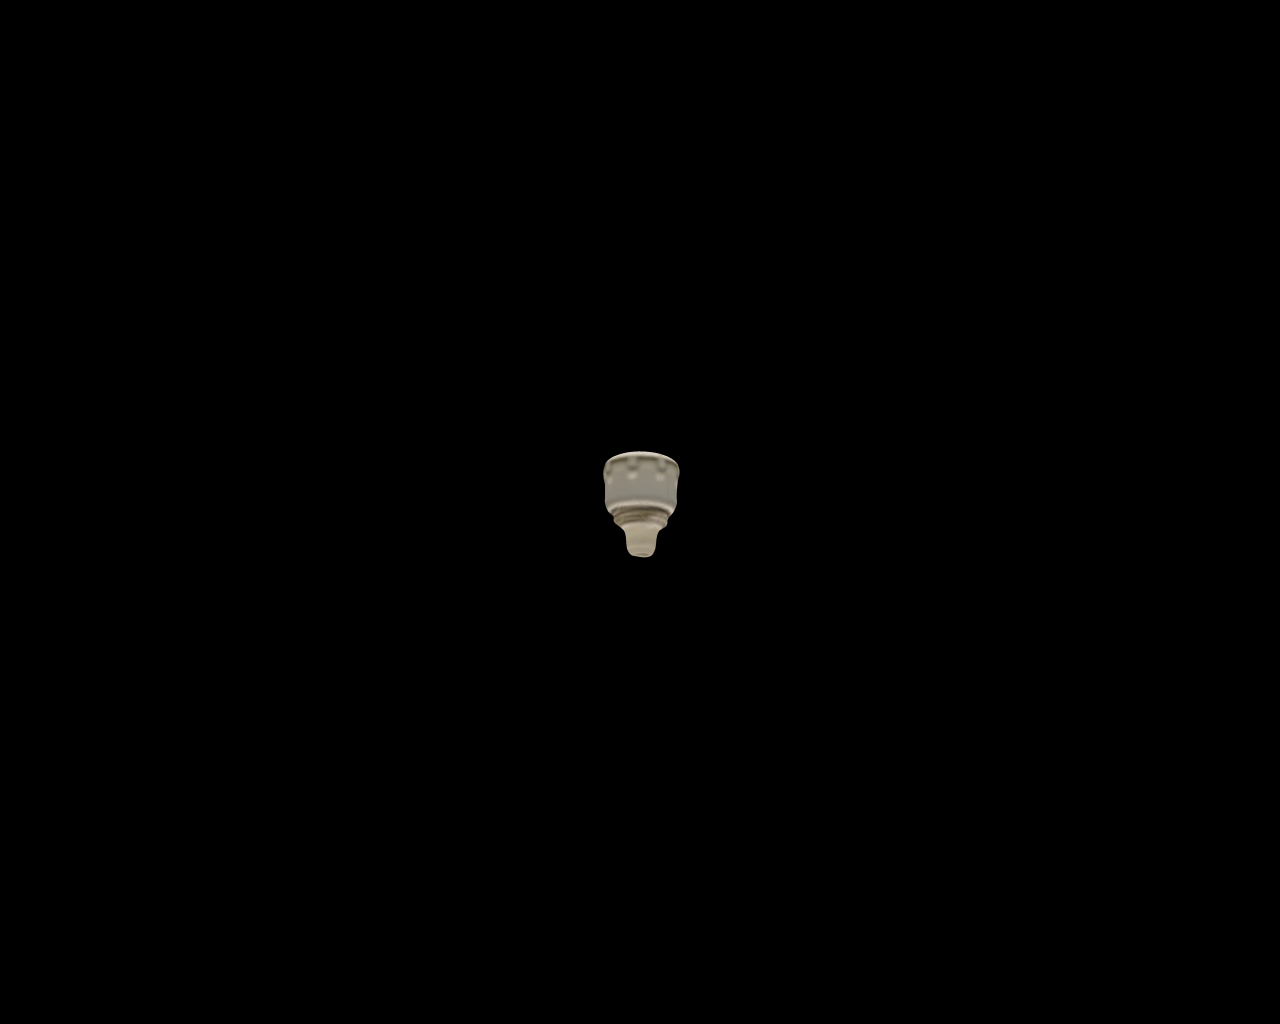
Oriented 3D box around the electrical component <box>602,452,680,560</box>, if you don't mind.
[{"bbox_3d":[0.001,-0.003,0.650,0.048,0.062,0.048,0,-16,0],"label":"electrical component"}]
